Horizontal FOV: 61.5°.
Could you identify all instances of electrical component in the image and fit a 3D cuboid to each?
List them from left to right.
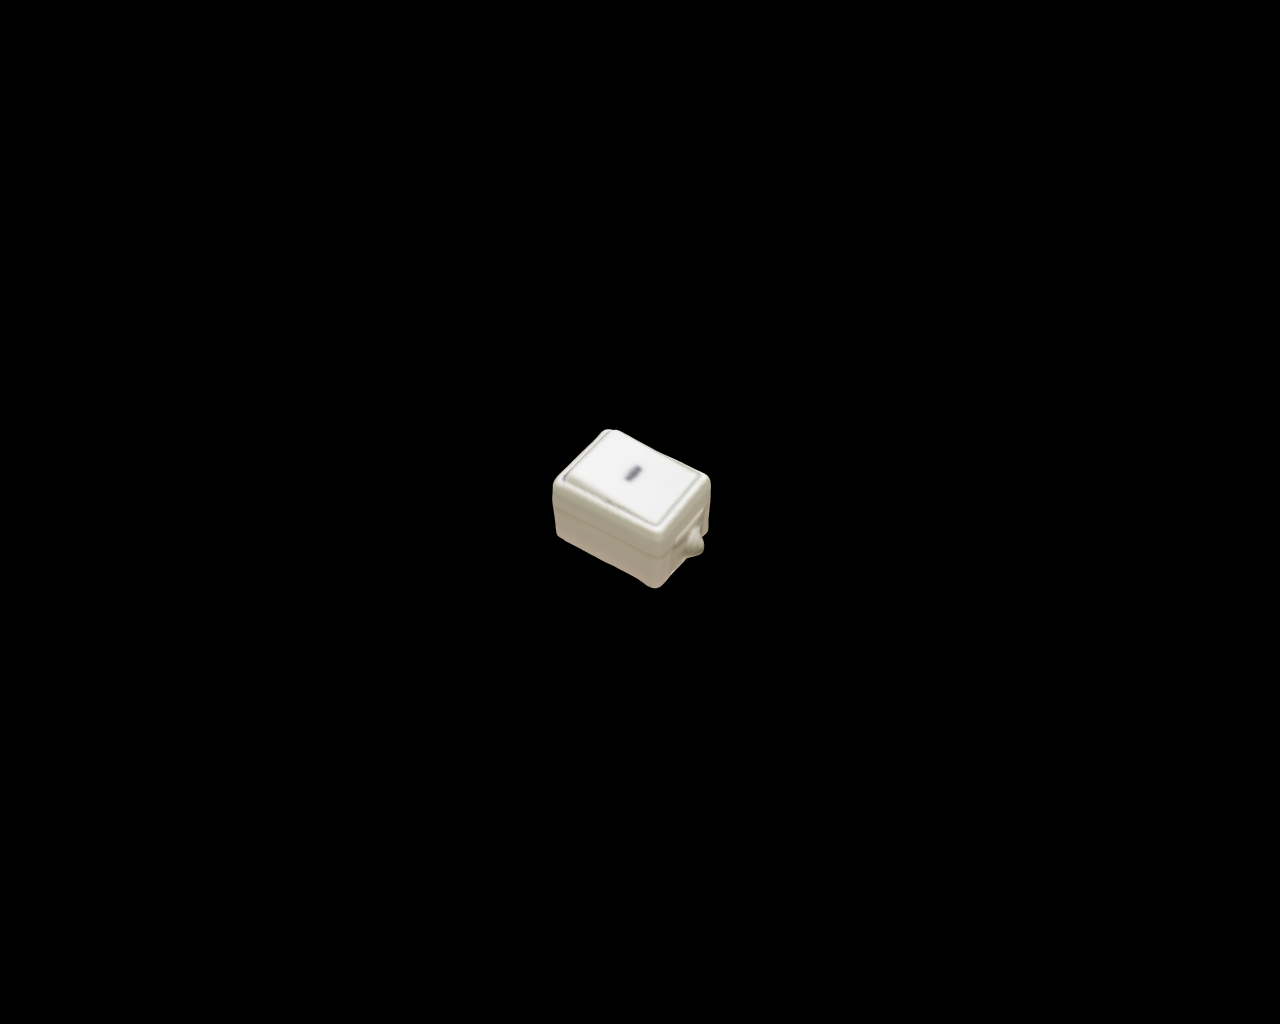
[{"bbox_3d":[0.001,-0.003,0.650,0.096,0.061,0.062,27,53,22],"label":"electrical component"}]
